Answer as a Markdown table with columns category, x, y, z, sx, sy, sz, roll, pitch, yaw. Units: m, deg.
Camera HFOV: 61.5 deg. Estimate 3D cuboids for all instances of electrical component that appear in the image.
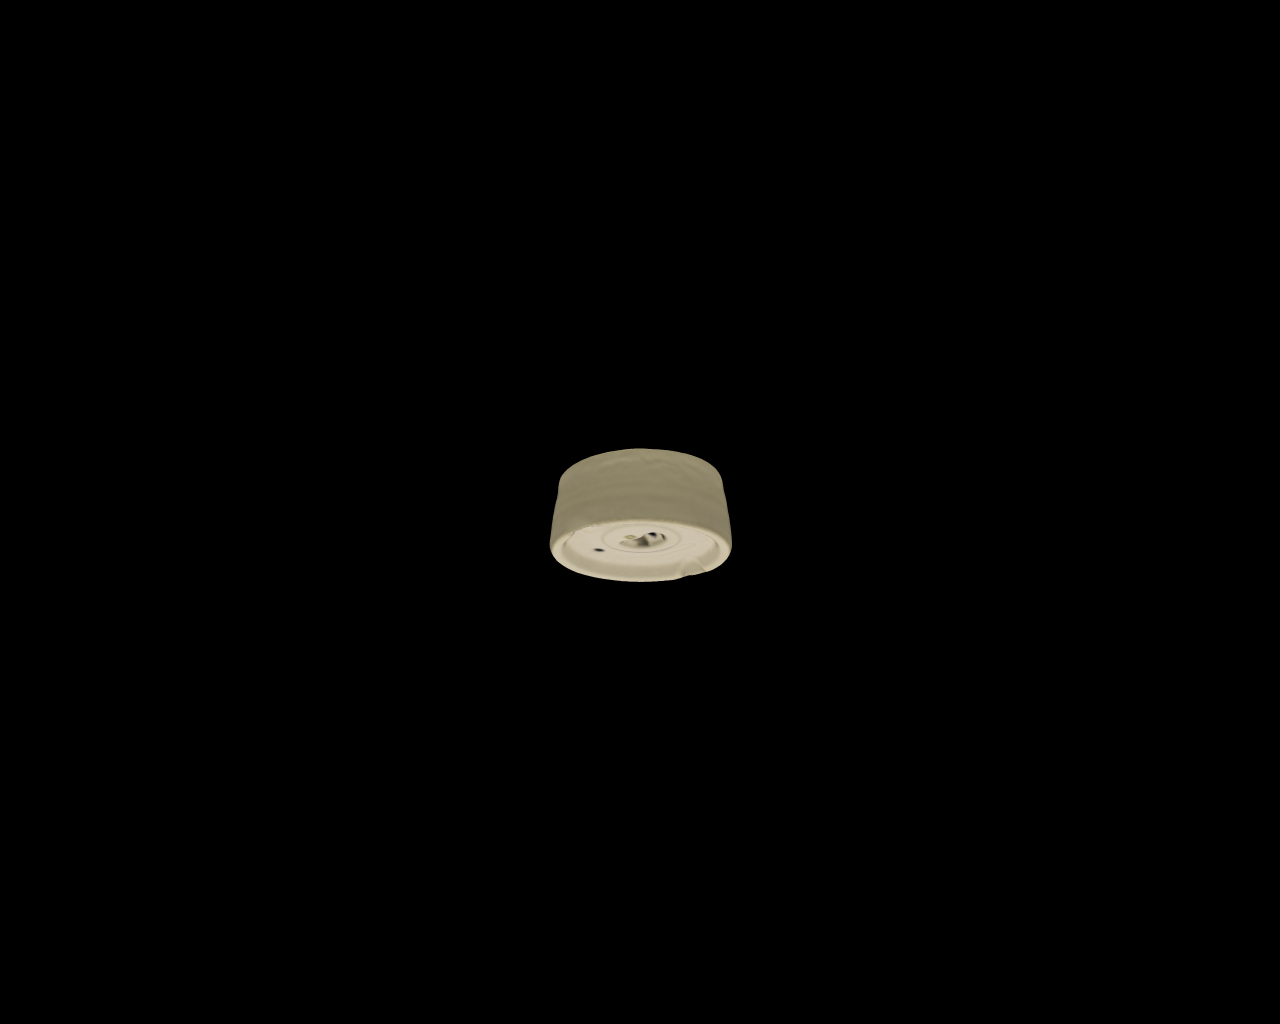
| category | x | y | z | sx | sy | sz | roll | pitch | yaw |
| --- | --- | --- | --- | --- | --- | --- | --- | --- | --- |
| electrical component | 0.001 | -0.003 | 0.650 | 0.108 | 0.060 | 0.108 | 0 | -22 | 0 |
